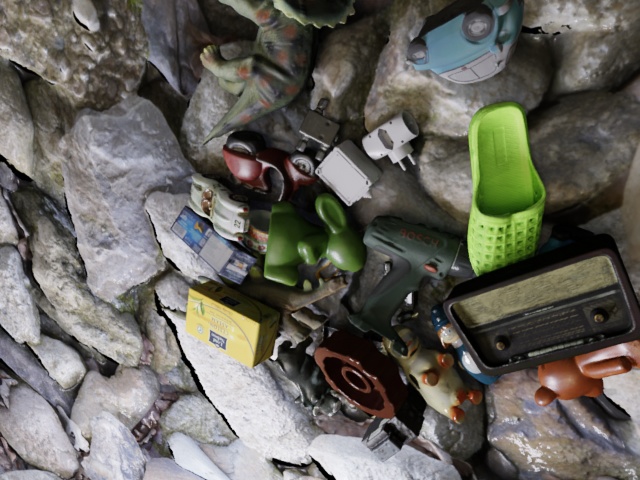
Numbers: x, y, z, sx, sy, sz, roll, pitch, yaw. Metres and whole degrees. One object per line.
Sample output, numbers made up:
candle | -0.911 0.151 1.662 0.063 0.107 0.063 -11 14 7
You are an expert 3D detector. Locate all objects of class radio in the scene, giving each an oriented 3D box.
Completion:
radio | 0.299 0.093 0.725 0.230 0.073 0.131 -25 96 31

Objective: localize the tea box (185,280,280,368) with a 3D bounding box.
tea box | -0.164 0.151 0.992 0.170 0.068 0.098 19 111 27

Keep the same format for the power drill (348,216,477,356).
power drill | 0.155 0.077 0.852 0.232 0.086 0.207 29 97 9

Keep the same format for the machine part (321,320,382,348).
machine part | 0.066 0.200 1.032 0.139 0.039 0.084 23 128 15

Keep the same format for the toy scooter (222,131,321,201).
toy scooter | -0.090 -0.109 0.942 0.184 0.075 0.135 18 122 14

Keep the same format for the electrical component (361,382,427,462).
electrical component | 0.140 0.346 1.004 0.058 0.134 0.115 39 127 3

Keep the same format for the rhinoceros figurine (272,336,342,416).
rhinoceros figurine | -0.017 0.274 1.065 0.073 0.112 0.190 -19 123 29

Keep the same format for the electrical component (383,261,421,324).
electrical component | 0.141 0.093 0.932 0.078 0.045 0.102 13 119 21

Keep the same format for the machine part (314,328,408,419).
machine part | 0.074 0.239 0.961 0.180 0.056 0.179 32 147 24

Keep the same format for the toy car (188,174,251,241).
toy car | -0.186 -0.064 0.984 0.202 0.056 0.073 36 121 46

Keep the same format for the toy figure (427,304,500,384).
toy figure | 0.245 0.173 0.912 0.064 0.058 0.154 -43 88 -2

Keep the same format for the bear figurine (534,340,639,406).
bear figurine | 0.418 0.188 0.786 0.132 0.120 0.195 35 127 5

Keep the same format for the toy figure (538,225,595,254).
toy figure | 0.350 0.066 0.786 0.082 0.089 0.180 13 111 27

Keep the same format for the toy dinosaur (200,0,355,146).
toy dinosaur | -0.069 -0.287 0.821 0.192 0.131 0.404 30 131 13

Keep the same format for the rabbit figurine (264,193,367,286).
rabbit figurine | -0.002 -0.003 0.916 0.170 0.121 0.159 8 96 -4

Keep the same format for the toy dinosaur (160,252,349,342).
toy dinosaur | -0.148 0.127 1.077 0.472 0.105 0.198 -22 93 31

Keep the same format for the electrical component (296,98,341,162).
electrical component | 0.002 -0.179 0.870 0.063 0.021 0.094 26 92 -4

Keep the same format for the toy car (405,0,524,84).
toy car | 0.197 -0.256 0.697 0.162 0.109 0.102 -20 121 43

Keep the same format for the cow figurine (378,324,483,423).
cow figurine | 0.181 0.222 0.944 0.194 0.085 0.127 49 160 -17

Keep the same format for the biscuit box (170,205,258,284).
biscuit box | -0.204 0.006 1.012 0.203 0.062 0.059 34 91 42
